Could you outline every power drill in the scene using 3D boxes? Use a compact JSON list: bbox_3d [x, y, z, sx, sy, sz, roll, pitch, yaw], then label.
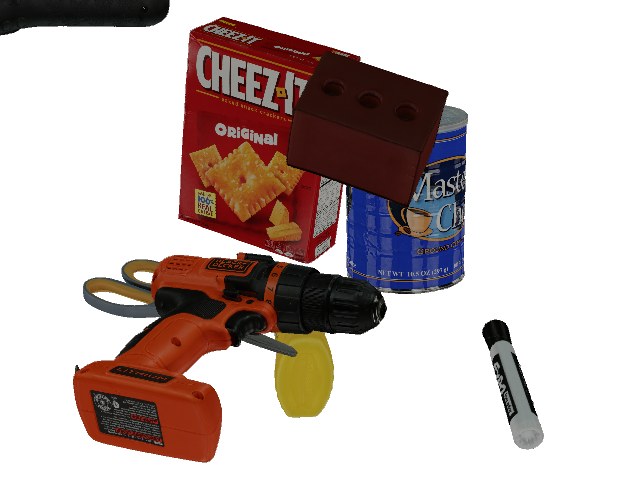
[{"bbox_3d":[-0.065,0.073,0.737,0.185,0.057,0.187,4,28,23],"label":"power drill"}]

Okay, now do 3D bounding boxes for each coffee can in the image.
[{"bbox_3d":[0.072,-0.038,0.902,0.103,0.140,0.103,-1,18,0],"label":"coffee can"}]

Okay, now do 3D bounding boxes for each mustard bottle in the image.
[{"bbox_3d":[-0.023,0.093,1.115,0.058,0.096,0.191,-2,27,-5],"label":"mustard bottle"}]

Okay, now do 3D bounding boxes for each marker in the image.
[{"bbox_3d":[0.127,0.092,0.713,0.020,0.020,0.121,0,31,-3],"label":"marker"}]

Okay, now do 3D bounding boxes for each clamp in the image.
[{"bbox_3d":[-0.178,-0.139,0.602,0.171,0.039,0.120,-7,23,-15],"label":"clamp"}]

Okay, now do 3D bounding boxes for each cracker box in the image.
[{"bbox_3d":[-0.058,-0.100,1.089,0.164,0.214,0.072,20,32,22],"label":"cracker box"}]

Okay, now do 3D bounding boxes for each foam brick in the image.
[{"bbox_3d":[0.026,-0.064,0.613,0.078,0.053,0.051,19,-34,9],"label":"foam brick"}]

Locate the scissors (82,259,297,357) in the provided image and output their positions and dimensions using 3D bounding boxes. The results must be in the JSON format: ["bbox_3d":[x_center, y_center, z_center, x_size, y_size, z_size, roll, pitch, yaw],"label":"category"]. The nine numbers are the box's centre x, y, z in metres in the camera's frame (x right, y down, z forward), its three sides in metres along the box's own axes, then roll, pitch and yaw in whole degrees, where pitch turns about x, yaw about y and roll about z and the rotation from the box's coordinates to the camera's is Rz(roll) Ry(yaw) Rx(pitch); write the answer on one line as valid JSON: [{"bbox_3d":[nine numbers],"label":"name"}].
[{"bbox_3d":[-0.109,0.056,0.948,0.202,0.016,0.096,12,29,7],"label":"scissors"}]
